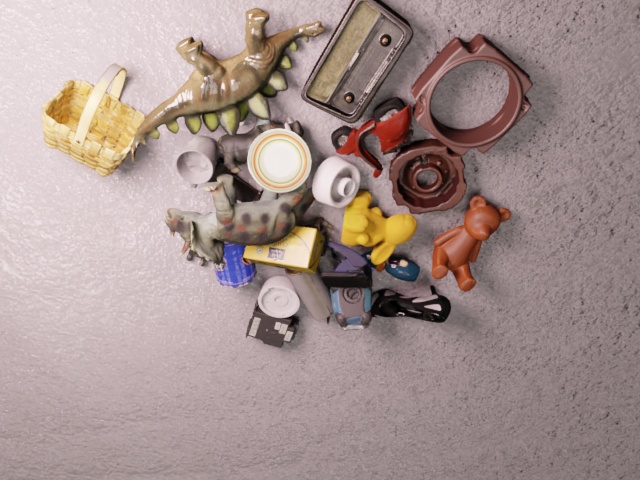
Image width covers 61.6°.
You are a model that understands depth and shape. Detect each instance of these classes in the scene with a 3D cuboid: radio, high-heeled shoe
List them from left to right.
[{"bbox_3d":[0.072,-0.351,1.053,0.131,0.073,0.229,27,122,-14],"label":"radio"},{"bbox_3d":[0.210,0.187,1.368,0.249,0.145,0.086,-22,119,16],"label":"high-heeled shoe"}]

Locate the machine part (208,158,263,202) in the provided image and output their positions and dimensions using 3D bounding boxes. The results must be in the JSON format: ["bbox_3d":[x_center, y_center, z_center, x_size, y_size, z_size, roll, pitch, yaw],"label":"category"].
[{"bbox_3d":[-0.194,-0.127,1.247,0.139,0.039,0.084,37,113,-18],"label":"machine part"}]

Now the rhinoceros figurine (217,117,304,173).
[{"bbox_3d":[-0.126,-0.211,1.170,0.190,0.073,0.112,-10,113,12],"label":"rhinoceros figurine"}]

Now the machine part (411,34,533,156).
[{"bbox_3d":[0.301,-0.285,1.076,0.201,0.087,0.201,33,119,-17],"label":"machine part"}]

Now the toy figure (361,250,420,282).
[{"bbox_3d":[0.170,0.061,1.339,0.154,0.058,0.064,19,118,-3],"label":"toy figure"}]

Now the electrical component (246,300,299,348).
[{"bbox_3d":[-0.128,0.232,1.475,0.134,0.058,0.114,18,126,-8],"label":"electrical component"}]

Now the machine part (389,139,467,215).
[{"bbox_3d":[0.238,-0.141,1.197,0.179,0.056,0.179,2,124,4],"label":"machine part"}]

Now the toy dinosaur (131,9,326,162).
[{"bbox_3d":[-0.200,-0.306,1.065,0.472,0.105,0.198,-23,122,7],"label":"toy dinosaur"}]

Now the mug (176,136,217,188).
[{"bbox_3d":[-0.262,-0.173,1.178,0.081,0.107,0.109,10,129,-2],"label":"mug"}]

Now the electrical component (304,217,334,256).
[{"bbox_3d":[-0.004,-0.005,1.316,0.078,0.045,0.102,8,127,34],"label":"electrical component"}]

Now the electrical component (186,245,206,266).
[{"bbox_3d":[-0.303,0.025,1.367,0.063,0.021,0.094,24,123,-12],"label":"electrical component"}]

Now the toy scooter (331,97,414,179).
[{"bbox_3d":[0.126,-0.208,1.140,0.184,0.075,0.135,-26,108,22],"label":"toy scooter"}]

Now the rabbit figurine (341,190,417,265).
[{"bbox_3d":[0.137,-0.020,1.248,0.173,0.122,0.162,1,129,2],"label":"rabbit figurine"}]

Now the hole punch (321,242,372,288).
[{"bbox_3d":[0.067,0.062,1.280,0.116,0.092,0.142,4,159,10],"label":"hole punch"}]

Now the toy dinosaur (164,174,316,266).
[{"bbox_3d":[-0.139,-0.051,1.189,0.405,0.131,0.192,-5,112,-12],"label":"toy dinosaur"}]

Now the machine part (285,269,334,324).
[{"bbox_3d":[-0.022,0.122,1.374,0.079,0.079,0.243,-18,125,16],"label":"machine part"}]

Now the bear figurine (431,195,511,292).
[{"bbox_3d":[0.352,0.005,1.248,0.120,0.132,0.195,26,128,-18],"label":"bear figurine"}]

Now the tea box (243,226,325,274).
[{"bbox_3d":[-0.084,0.016,1.263,0.170,0.098,0.068,7,167,20],"label":"tea box"}]

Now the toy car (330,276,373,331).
[{"bbox_3d":[0.083,0.152,1.374,0.109,0.161,0.103,-7,168,2],"label":"toy car"}]
